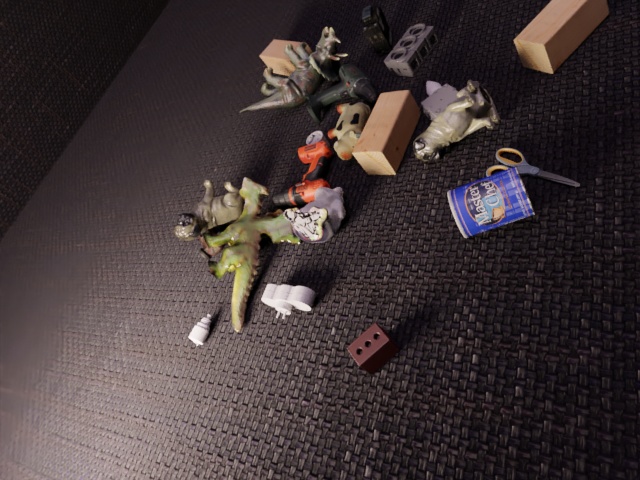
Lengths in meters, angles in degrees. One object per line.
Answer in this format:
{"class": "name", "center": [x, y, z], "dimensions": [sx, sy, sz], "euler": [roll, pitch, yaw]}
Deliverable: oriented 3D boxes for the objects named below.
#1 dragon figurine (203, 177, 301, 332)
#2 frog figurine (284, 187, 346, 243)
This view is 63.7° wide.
{"class": "dragon figurine", "center": [-0.161, 0.012, 1.337], "dimensions": [0.242, 0.120, 0.418], "euler": [-26, 60, 9]}
{"class": "frog figurine", "center": [0.004, -0.065, 1.290], "dimensions": [0.136, 0.122, 0.162], "euler": [-22, 9, 33]}
